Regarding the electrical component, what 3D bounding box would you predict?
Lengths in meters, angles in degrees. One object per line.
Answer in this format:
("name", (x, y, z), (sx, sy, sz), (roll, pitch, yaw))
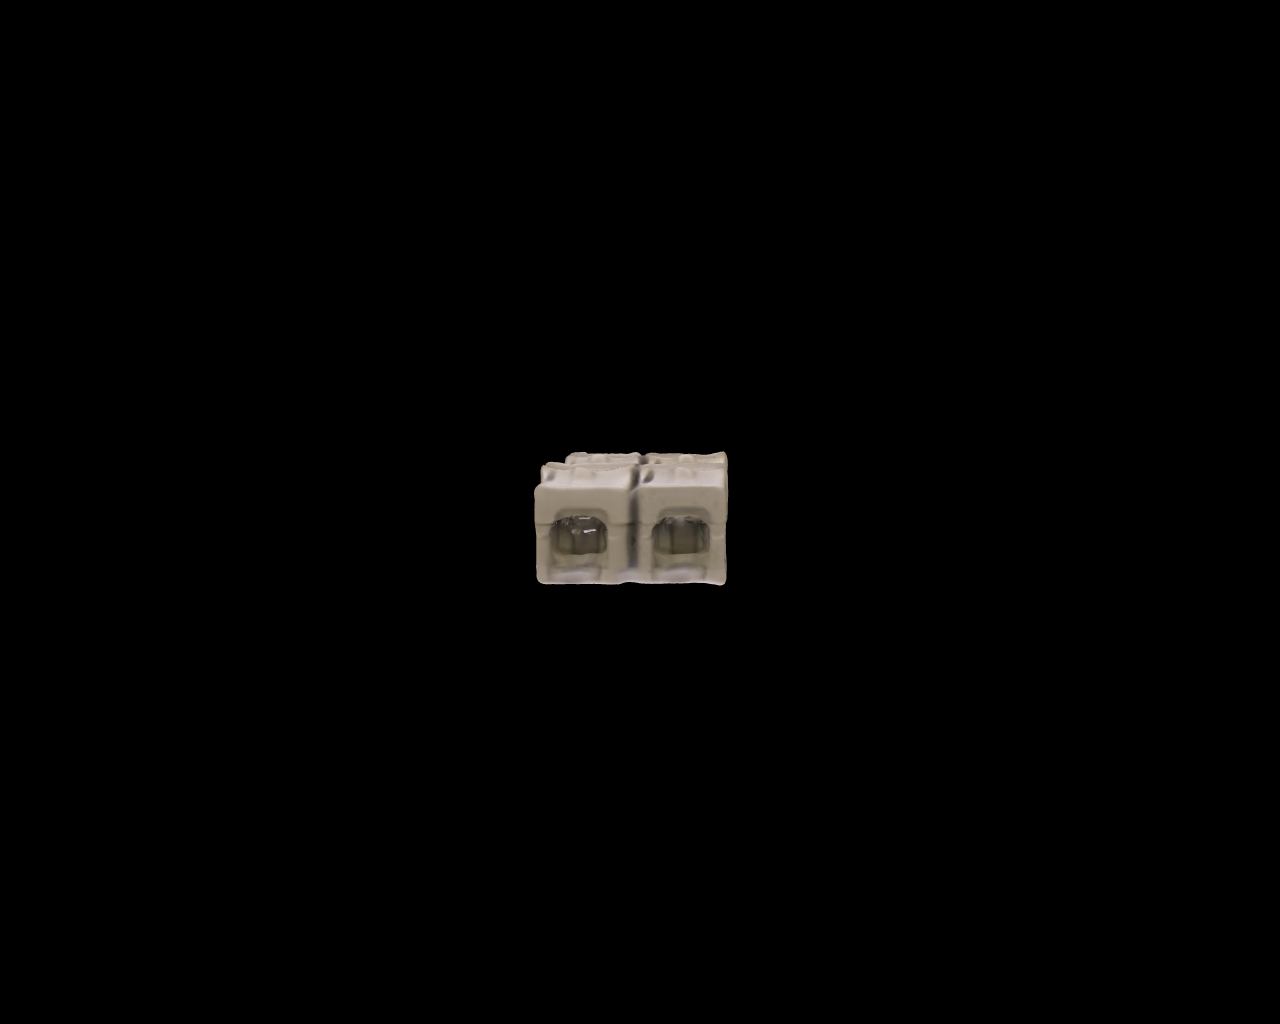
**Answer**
("electrical component", (0.001, -0.003, 0.650), (0.105, 0.060, 0.186), (0, 7, 4))
